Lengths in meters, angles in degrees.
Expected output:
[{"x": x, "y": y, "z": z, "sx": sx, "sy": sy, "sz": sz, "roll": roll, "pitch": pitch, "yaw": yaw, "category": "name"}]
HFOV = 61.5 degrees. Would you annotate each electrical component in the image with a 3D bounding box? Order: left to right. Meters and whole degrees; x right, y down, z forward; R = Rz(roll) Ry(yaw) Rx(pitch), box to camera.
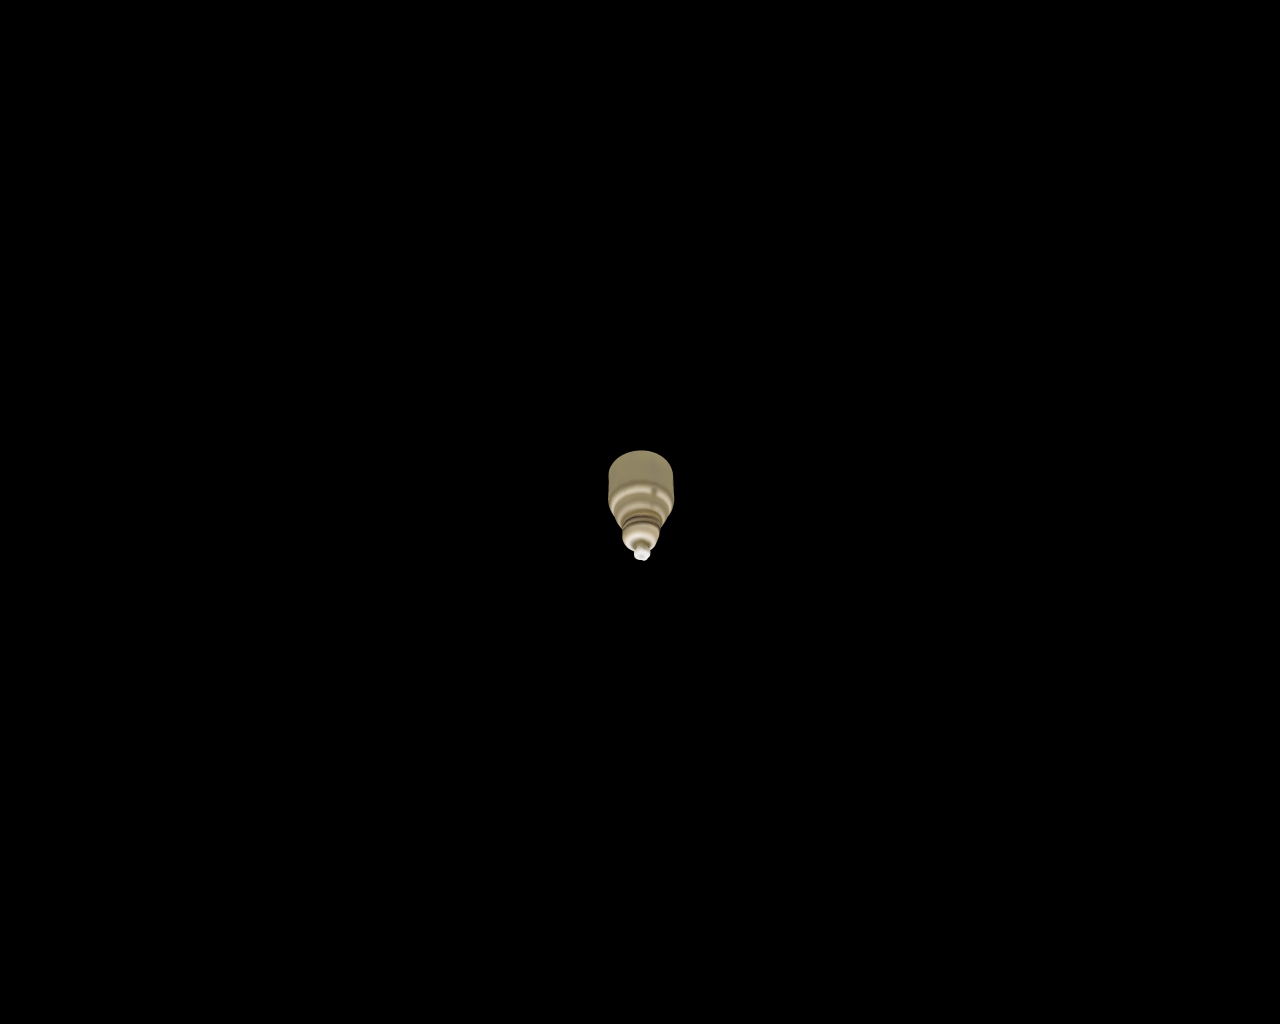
[{"x": 0.001, "y": -0.003, "z": 0.650, "sx": 0.040, "sy": 0.078, "sz": 0.040, "roll": 0, "pitch": -43, "yaw": 0, "category": "electrical component"}]
